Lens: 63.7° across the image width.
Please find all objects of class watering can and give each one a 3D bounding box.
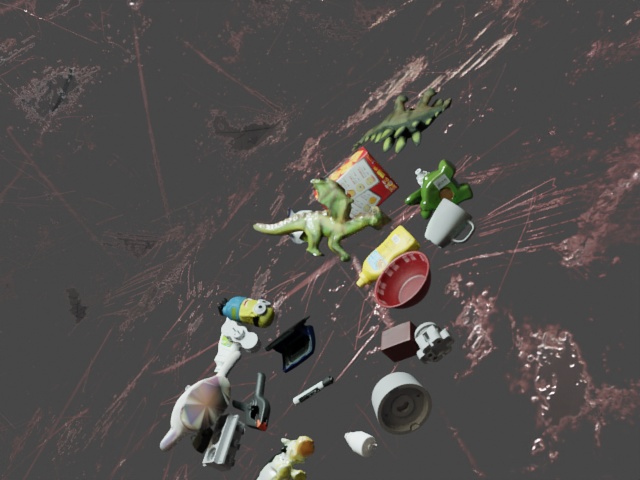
[{"bbox_3d":[-0.305,0.420,1.411,0.354,0.104,0.220,-51,6,-36],"label":"watering can"}]

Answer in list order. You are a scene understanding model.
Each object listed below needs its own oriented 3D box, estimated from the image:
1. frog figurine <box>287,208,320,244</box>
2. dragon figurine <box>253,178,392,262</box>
[{"bbox_3d":[-0.032,-0.049,1.781,0.159,0.120,0.140,-1,31,9],"label":"frog figurine"},{"bbox_3d":[0.005,-0.077,1.525,0.124,0.411,0.238,-65,-12,-63],"label":"dragon figurine"}]
